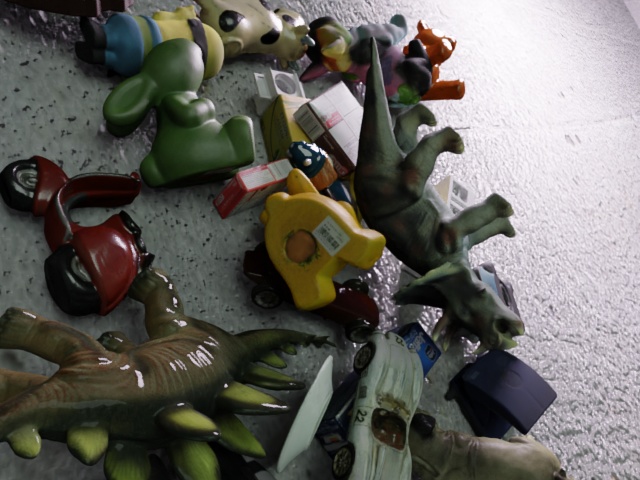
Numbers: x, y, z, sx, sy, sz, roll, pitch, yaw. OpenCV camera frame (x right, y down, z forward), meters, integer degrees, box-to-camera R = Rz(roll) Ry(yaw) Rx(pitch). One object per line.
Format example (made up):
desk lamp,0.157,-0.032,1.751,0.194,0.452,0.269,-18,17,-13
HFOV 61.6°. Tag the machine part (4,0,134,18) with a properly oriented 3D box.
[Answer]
machine part,-0.305,-0.328,0.637,0.179,0.056,0.179,9,44,-9

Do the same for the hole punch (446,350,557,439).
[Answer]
hole punch,0.267,0.222,0.783,0.142,0.092,0.116,-25,79,-38

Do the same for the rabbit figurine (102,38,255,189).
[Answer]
rabbit figurine,-0.174,-0.151,0.643,0.159,0.121,0.170,-14,89,-19

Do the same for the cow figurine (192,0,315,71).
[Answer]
cow figurine,-0.094,-0.316,0.811,0.195,0.085,0.127,-26,77,-44

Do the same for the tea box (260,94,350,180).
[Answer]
tea box,0.005,-0.148,0.802,0.169,0.068,0.098,-2,67,-38

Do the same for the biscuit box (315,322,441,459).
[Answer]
biscuit box,0.075,0.183,0.677,0.059,0.063,0.203,54,48,-2

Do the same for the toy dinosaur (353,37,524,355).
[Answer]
toy dinosaur,0.120,-0.043,0.698,0.405,0.192,0.131,54,6,5

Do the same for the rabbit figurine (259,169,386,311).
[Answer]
rabbit figurine,-0.001,-0.002,0.655,0.162,0.122,0.173,40,16,17

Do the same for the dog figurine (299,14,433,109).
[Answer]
dog figurine,0.072,-0.295,0.911,0.219,0.108,0.191,-28,87,-38

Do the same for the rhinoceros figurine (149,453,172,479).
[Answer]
rhinoceros figurine,-0.142,0.286,0.461,0.112,0.073,0.190,-6,68,-50

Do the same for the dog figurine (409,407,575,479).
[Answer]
dog figurine,0.184,0.263,0.648,0.190,0.172,0.121,38,38,-23

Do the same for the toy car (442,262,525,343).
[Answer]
toy car,0.239,0.104,0.812,0.161,0.103,0.109,25,49,-55

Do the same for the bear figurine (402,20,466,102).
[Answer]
bear figurine,0.227,-0.353,1.045,0.196,0.132,0.120,-56,128,-37

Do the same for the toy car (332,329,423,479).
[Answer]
toy car,0.068,0.194,0.585,0.073,0.056,0.202,31,54,-22

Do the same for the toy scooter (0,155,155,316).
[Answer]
toy scooter,-0.229,-0.015,0.556,0.135,0.075,0.184,-22,76,-43

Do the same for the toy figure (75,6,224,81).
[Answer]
toy figure,-0.210,-0.242,0.687,0.180,0.082,0.089,-18,79,-44

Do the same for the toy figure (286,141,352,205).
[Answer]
toy figure,0.002,-0.073,0.727,0.058,0.064,0.154,-54,136,-33

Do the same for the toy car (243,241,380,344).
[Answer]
toy car,-0.011,0.069,0.682,0.202,0.053,0.089,23,39,-24

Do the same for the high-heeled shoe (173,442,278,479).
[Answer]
high-heeled shoe,-0.061,0.280,0.543,0.086,0.145,0.248,-48,127,-33

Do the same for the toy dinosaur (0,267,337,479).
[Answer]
toy dinosaur,-0.123,0.123,0.490,0.199,0.105,0.471,34,19,16
